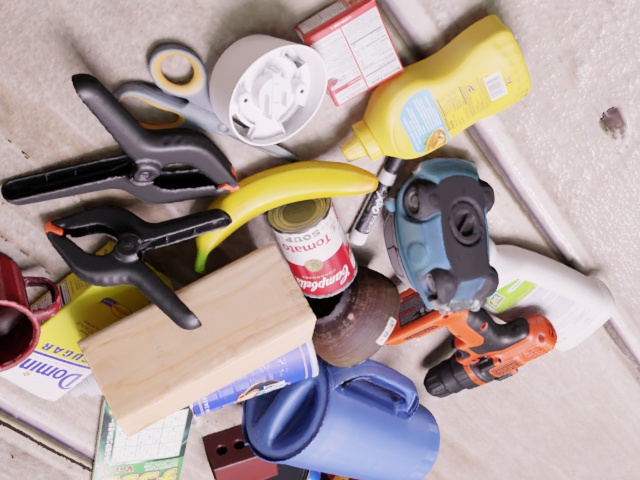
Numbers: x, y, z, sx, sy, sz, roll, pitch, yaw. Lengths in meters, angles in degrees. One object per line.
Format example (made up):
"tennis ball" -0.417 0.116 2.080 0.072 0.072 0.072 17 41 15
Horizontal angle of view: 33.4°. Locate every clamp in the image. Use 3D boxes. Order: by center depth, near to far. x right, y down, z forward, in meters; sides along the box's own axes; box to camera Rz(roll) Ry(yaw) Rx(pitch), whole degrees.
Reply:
"clamp" -0.160 -0.077 0.951 0.209 0.036 0.165 5 144 -31
"clamp" -0.172 0.021 0.987 0.171 0.120 0.039 4 151 2

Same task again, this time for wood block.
"wood block" -0.116 0.096 1.029 0.206 0.090 0.091 -27 166 -11

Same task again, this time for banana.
"banana" -0.043 -0.037 1.037 0.198 0.069 0.037 -27 169 0

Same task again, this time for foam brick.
"foam brick" -0.095 0.261 1.284 0.078 0.053 0.051 -16 134 -12

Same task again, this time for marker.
"marker" 0.061 -0.047 1.110 0.020 0.020 0.121 6 126 -29

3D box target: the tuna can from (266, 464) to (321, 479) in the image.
"tuna can" -0.043 0.290 1.311 0.086 0.086 0.033 -34 136 6

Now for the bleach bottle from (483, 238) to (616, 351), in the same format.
"bleach bottle" 0.235 0.050 1.247 0.250 0.068 0.103 27 117 -37

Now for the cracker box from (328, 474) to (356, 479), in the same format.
"cracker box" 0.027 0.391 1.379 0.072 0.164 0.214 23 116 -36

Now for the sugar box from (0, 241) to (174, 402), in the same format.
"sugar box" -0.238 0.084 1.066 0.176 0.048 0.093 -40 135 10

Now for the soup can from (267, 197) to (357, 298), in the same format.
"soup can" -0.007 0.001 1.086 0.068 0.068 0.102 -25 134 -3

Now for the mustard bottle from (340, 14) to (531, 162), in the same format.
"mustard bottle" 0.105 -0.131 1.028 0.191 0.058 0.096 -31 141 3

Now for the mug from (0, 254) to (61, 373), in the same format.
"mug" -0.300 0.061 0.991 0.117 0.081 0.093 -15 133 -13

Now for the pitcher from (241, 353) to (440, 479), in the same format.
"pitcher" 0.041 0.213 1.254 0.242 0.149 0.145 26 81 -43

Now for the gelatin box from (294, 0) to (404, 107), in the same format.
"gelatin box" 0.027 -0.175 0.974 0.073 0.030 0.089 -30 135 0

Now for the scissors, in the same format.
"scissors" -0.089 -0.123 0.974 0.201 0.016 0.096 7 125 -30

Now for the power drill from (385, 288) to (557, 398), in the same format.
"power drill" 0.151 0.115 1.226 0.185 0.057 0.187 -33 137 32

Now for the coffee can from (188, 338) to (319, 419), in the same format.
"coffee can" -0.084 0.118 1.128 0.140 0.103 0.103 -18 134 -10
